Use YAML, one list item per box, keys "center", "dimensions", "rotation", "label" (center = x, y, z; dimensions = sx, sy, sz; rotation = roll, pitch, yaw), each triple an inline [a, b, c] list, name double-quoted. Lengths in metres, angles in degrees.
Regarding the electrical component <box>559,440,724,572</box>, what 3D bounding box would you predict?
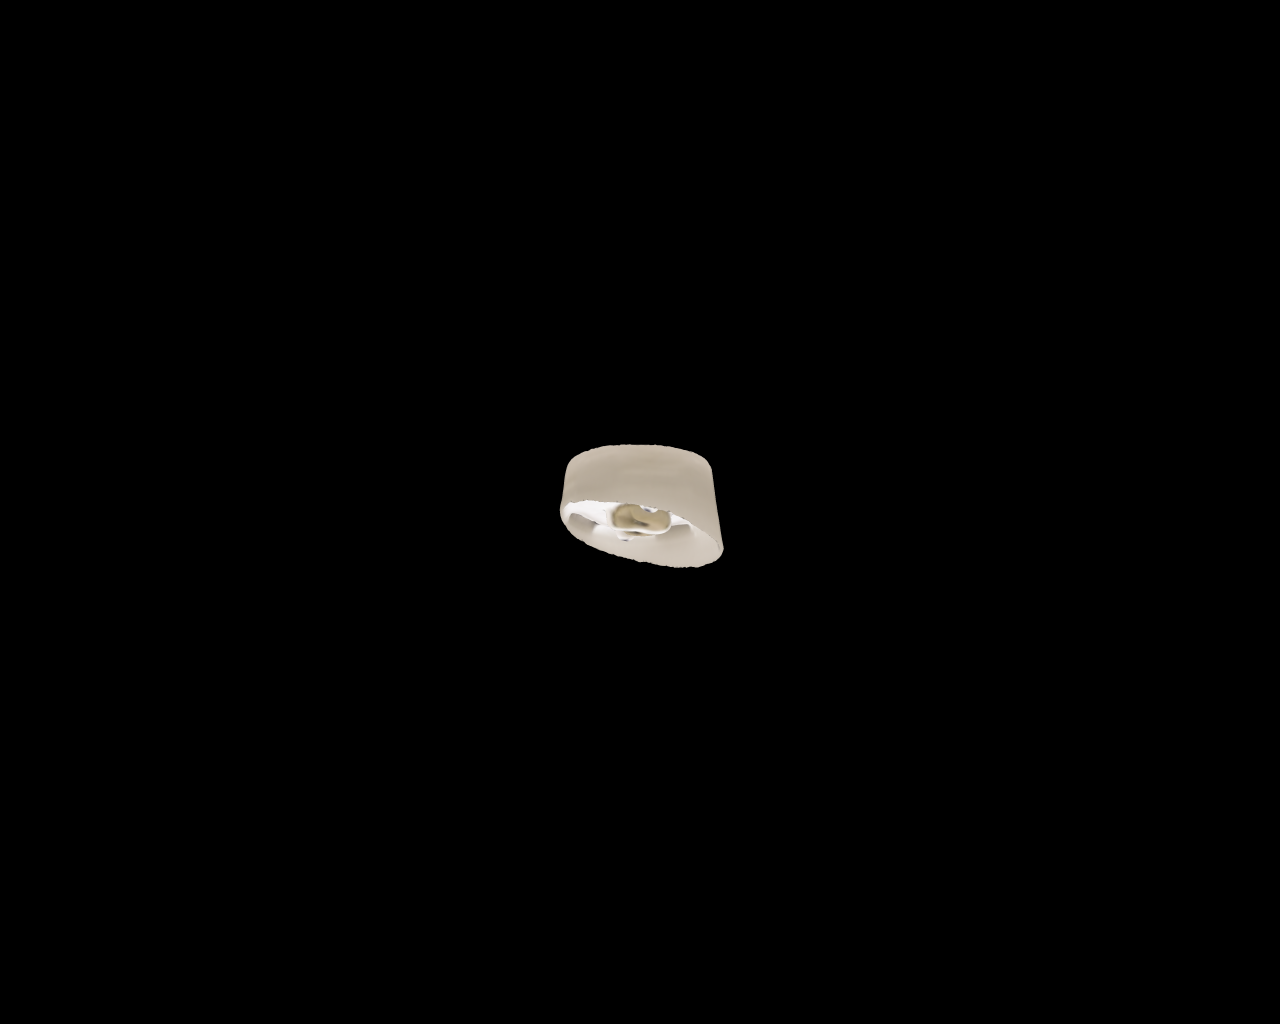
- center: [0.001, -0.003, 0.650]
  dimensions: [0.099, 0.064, 0.099]
  rotation: [0, -19, 0]
  label: "electrical component"
